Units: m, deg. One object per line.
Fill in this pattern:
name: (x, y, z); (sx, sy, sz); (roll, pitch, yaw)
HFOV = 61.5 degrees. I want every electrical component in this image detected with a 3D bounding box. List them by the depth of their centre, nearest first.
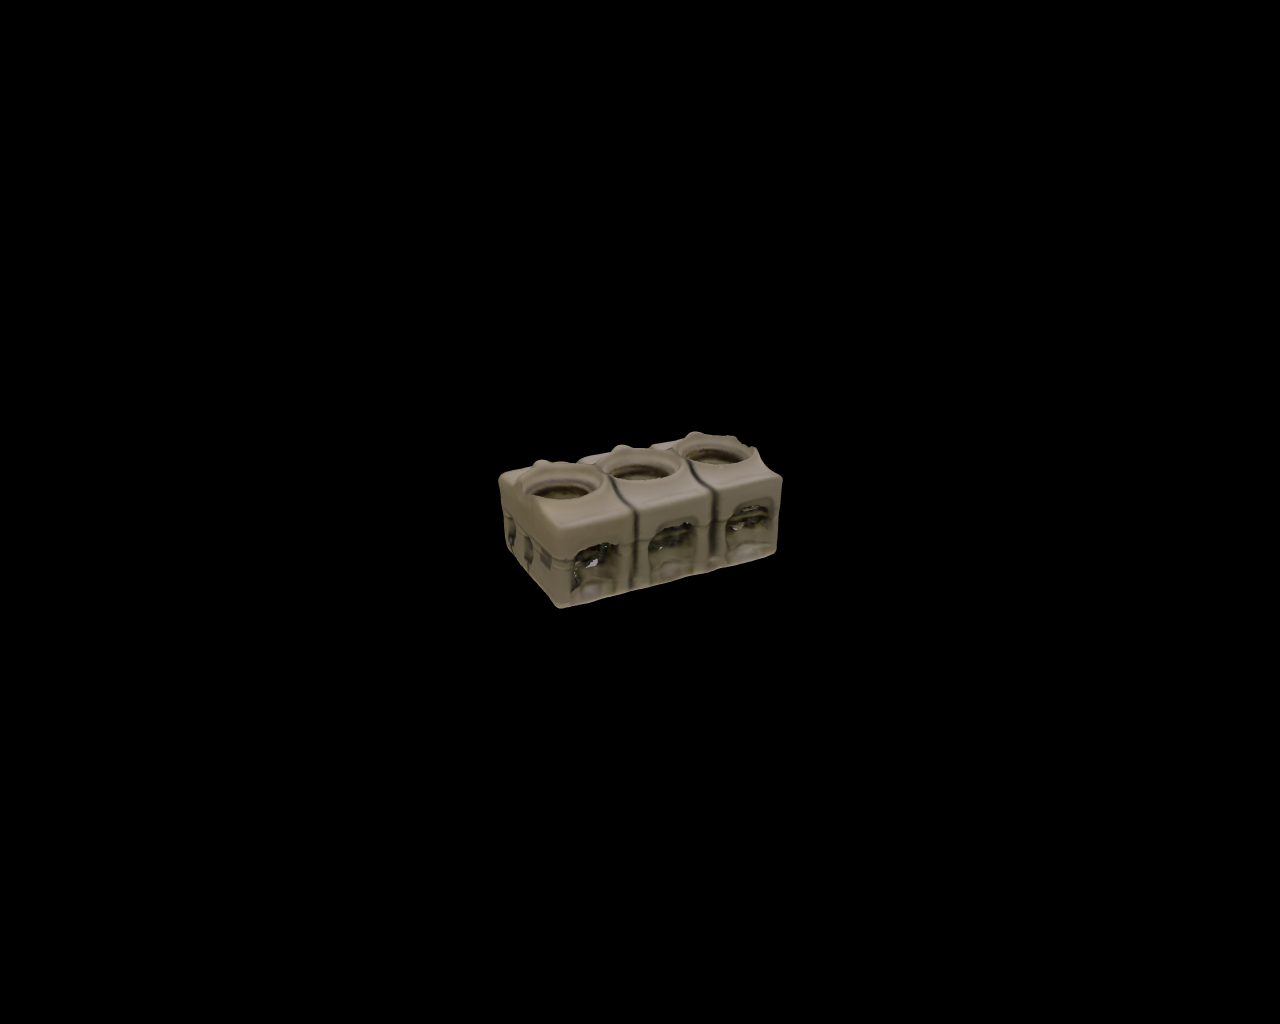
electrical component: (0.001, -0.003, 0.650); (0.150, 0.061, 0.089); (-12, 28, -25)
